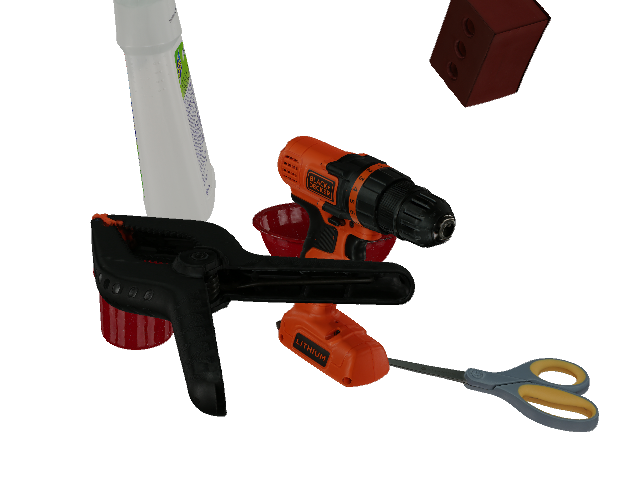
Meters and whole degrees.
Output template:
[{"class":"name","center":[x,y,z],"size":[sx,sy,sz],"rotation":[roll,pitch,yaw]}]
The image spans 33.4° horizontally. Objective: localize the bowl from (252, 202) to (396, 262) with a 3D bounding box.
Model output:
[{"class":"bowl","center":[0.009,0.004,1.126],"size":[0.162,0.055,0.162],"rotation":[1,17,0]}]

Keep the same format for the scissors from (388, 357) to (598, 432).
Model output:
[{"class":"scissors","center":[0.151,0.116,0.945],"size":[0.202,0.016,0.096],"rotation":[19,32,21]}]

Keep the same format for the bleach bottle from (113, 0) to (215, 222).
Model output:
[{"class":"bleach bottle","center":[-0.143,-0.137,0.955],"size":[0.068,0.251,0.102],"rotation":[-6,38,-1]}]

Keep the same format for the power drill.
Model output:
[{"class":"power drill","center":[0.029,0.022,0.878],"size":[0.057,0.188,0.185],"rotation":[-12,29,-38]}]

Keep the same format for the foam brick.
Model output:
[{"class":"foam brick","center":[0.121,-0.145,0.774],"size":[0.051,0.053,0.078],"rotation":[-21,-29,-24]}]

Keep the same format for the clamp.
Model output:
[{"class":"clamp","center":[-0.060,0.023,0.641],"size":[0.164,0.036,0.210],"rotation":[-21,33,-35]}]

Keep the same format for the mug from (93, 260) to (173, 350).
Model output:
[{"class":"mug","center":[-0.211,0.063,1.187],"size":[0.093,0.081,0.117],"rotation":[-21,36,-40]}]
